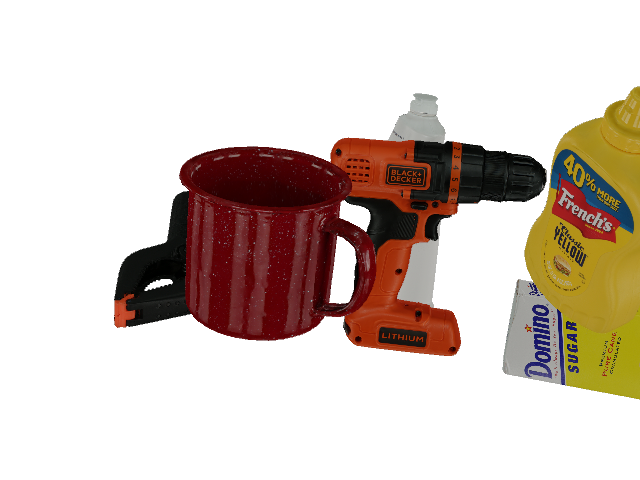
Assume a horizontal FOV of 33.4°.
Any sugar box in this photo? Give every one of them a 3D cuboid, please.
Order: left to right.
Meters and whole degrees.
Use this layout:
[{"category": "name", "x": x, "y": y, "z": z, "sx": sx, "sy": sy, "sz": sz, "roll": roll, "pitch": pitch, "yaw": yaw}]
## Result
[{"category": "sugar box", "x": 0.274, "y": 0.101, "z": 1.057, "sx": 0.176, "sy": 0.093, "sz": 0.048, "roll": 8, "pitch": 22, "yaw": 8}]

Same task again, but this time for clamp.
[{"category": "clamp", "x": -0.129, "y": 0.018, "z": 1.007, "sx": 0.165, "sy": 0.036, "sz": 0.209, "roll": 26, "pitch": 37, "yaw": 30}]

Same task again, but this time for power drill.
[{"category": "power drill", "x": 0.095, "y": 0.004, "z": 0.932, "sx": 0.184, "sy": 0.188, "sz": 0.057, "roll": 6, "pitch": 17, "yaw": 5}]

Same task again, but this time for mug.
[{"category": "mug", "x": -0.022, "y": 0.005, "z": 0.582, "sx": 0.117, "sy": 0.081, "sz": 0.093, "roll": 18, "pitch": 27, "yaw": 25}]

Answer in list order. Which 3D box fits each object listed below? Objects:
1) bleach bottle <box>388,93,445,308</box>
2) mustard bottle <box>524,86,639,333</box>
[{"category": "bleach bottle", "x": 0.104, "y": -0.041, "z": 1.226, "sx": 0.068, "sy": 0.251, "sz": 0.103, "roll": -1, "pitch": 22, "yaw": -24}, {"category": "mustard bottle", "x": 0.199, "y": -0.027, "z": 0.741, "sx": 0.058, "sy": 0.192, "sz": 0.096, "roll": -21, "pitch": 52, "yaw": -22}]
